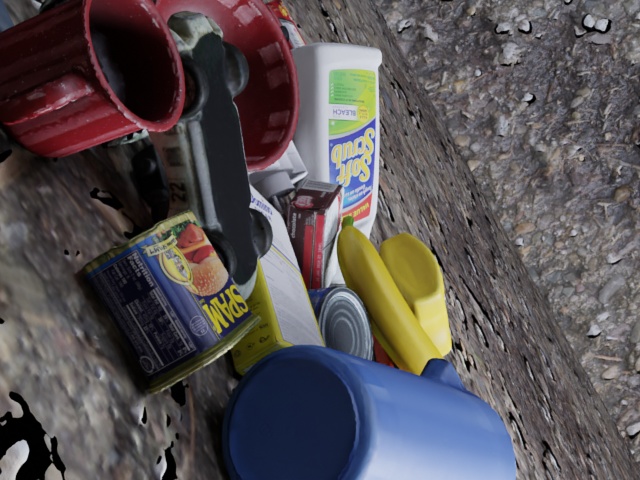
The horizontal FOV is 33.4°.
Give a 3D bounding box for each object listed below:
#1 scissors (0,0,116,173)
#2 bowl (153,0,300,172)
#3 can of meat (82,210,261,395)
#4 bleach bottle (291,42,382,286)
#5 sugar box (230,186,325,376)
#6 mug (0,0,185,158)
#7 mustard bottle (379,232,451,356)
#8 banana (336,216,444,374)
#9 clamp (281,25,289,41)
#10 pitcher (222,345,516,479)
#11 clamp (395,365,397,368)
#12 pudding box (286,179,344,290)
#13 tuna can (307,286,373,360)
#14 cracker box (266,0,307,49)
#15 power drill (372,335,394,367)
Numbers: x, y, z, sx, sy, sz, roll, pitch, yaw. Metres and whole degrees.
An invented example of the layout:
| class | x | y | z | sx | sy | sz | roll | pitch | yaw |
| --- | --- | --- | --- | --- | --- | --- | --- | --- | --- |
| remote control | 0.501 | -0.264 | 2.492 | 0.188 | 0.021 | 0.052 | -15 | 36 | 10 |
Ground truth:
| class | x | y | z | sx | sy | sz | roll | pitch | yaw |
| --- | --- | --- | --- | --- | --- | --- | --- | --- | --- |
| scissors | -0.192 | -0.133 | 0.668 | 0.201 | 0.016 | 0.096 | 49 | 19 | -41 |
| bowl | -0.088 | -0.125 | 0.824 | 0.161 | 0.055 | 0.162 | 17 | 67 | -47 |
| can of meat | -0.088 | 0.034 | 0.640 | 0.084 | 0.057 | 0.102 | 59 | 14 | -2 |
| bleach bottle | 0.020 | -0.063 | 1.052 | 0.102 | 0.068 | 0.251 | -3 | 88 | -42 |
| sugar box | -0.045 | 0.035 | 0.813 | 0.093 | 0.048 | 0.176 | 45 | 18 | -49 |
| mug | -0.141 | -0.091 | 0.611 | 0.093 | 0.082 | 0.117 | 65 | 26 | -19 |
| mustard bottle | 0.111 | 0.081 | 1.193 | 0.096 | 0.058 | 0.191 | 61 | -7 | 36 |
| banana | 0.064 | 0.062 | 0.921 | 0.069 | 0.037 | 0.198 | -15 | 73 | -58 |
| clamp | -0.089 | -0.166 | 0.966 | 0.164 | 0.036 | 0.210 | 19 | 41 | -29 |
| pitcher | 0.036 | 0.157 | 0.734 | 0.149 | 0.145 | 0.242 | 56 | 13 | 30 |
| clamp | 0.047 | 0.046 | 1.118 | 0.120 | 0.039 | 0.171 | 70 | -5 | -59 |
| pudding box | -0.006 | 0.001 | 0.947 | 0.113 | 0.039 | 0.090 | -56 | 152 | -72 |
| tuna can | 0.008 | 0.081 | 0.872 | 0.086 | 0.034 | 0.086 | 22 | 63 | -53 |
| cracker box | -0.024 | -0.155 | 1.173 | 0.213 | 0.072 | 0.164 | 59 | 9 | -12 |
| power drill | 0.076 | 0.146 | 1.003 | 0.187 | 0.057 | 0.184 | 51 | 18 | -36 |
